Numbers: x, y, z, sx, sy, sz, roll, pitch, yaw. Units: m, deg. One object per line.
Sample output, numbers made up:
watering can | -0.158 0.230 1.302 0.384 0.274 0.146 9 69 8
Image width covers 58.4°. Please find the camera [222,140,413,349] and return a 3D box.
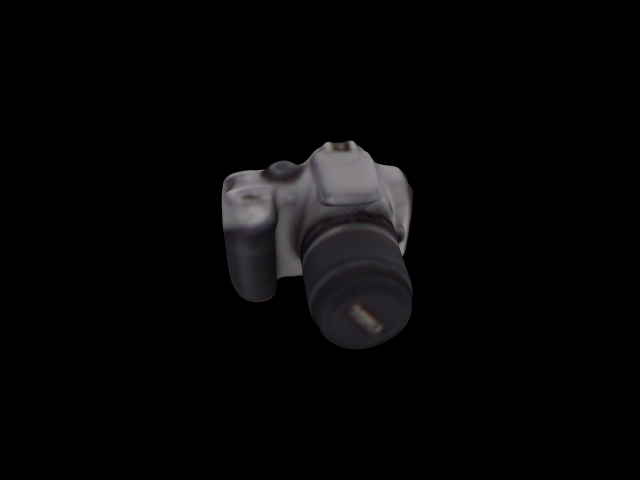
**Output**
camera | 0.004 0.001 0.400 0.143 0.101 0.136 -5 40 -6
